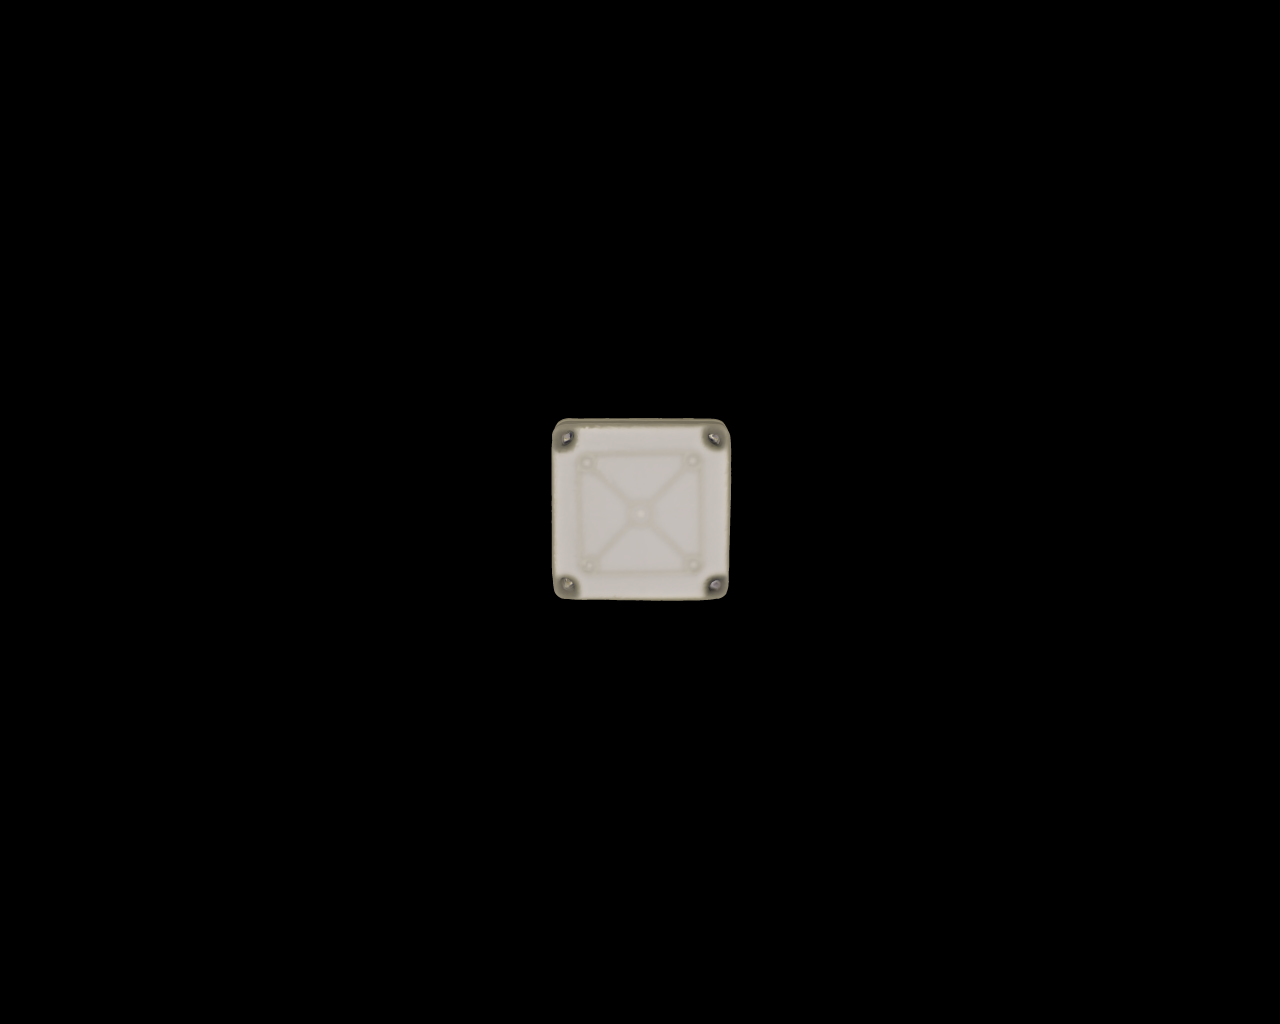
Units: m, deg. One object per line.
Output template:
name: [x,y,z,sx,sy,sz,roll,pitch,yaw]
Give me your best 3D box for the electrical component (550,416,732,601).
electrical component: [0.001,-0.003,0.650,0.109,0.108,0.056,0,8,0]
